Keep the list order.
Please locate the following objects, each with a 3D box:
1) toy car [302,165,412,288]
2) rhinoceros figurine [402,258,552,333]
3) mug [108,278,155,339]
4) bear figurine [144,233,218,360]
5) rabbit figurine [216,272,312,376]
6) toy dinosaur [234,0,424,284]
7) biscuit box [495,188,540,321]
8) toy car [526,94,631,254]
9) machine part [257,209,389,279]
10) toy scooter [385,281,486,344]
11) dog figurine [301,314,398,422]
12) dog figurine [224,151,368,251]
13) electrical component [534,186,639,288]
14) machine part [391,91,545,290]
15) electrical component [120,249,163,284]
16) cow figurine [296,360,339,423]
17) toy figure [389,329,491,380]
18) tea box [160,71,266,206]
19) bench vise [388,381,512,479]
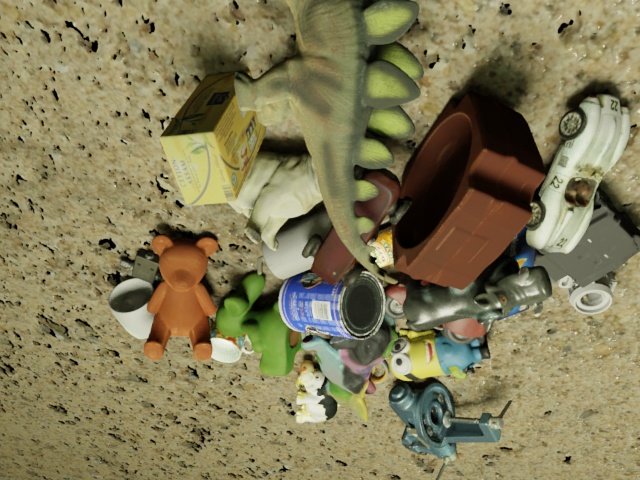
[{"bbox_3d":[0.045,-0.015,0.711,0.089,0.053,0.202,32,132,4],"label":"toy car"},{"bbox_3d":[0.197,0.068,0.695,0.190,0.112,0.073,-16,114,25],"label":"rhinoceros figurine"},{"bbox_3d":[-0.325,0.129,1.001,0.109,0.081,0.107,-21,139,-18],"label":"mug"},{"bbox_3d":[-0.230,0.092,0.902,0.120,0.132,0.195,5,128,-13],"label":"bear figurine"},{"bbox_3d":[-0.118,0.145,0.943,0.170,0.121,0.158,8,129,25],"label":"rabbit figurine"},{"bbox_3d":[0.011,-0.175,0.589,0.199,0.105,0.470,0,108,13],"label":"toy dinosaur"},{"bbox_3d":[0.260,0.014,0.756,0.063,0.059,0.202,-17,122,-14],"label":"biscuit box"},{"bbox_3d":[0.315,-0.077,0.660,0.073,0.056,0.201,6,113,-26],"label":"toy car"},{"bbox_3d":[-0.002,-0.002,0.816,0.243,0.079,0.079,-23,122,29],"label":"machine part"},{"bbox_3d":[0.200,0.088,0.854,0.184,0.075,0.135,20,121,-6],"label":"toy scooter"},{"bbox_3d":[0.072,0.222,0.956,0.192,0.108,0.219,-13,120,26],"label":"dog figurine"},{"bbox_3d":[-0.049,-0.102,0.748,0.190,0.121,0.172,-43,85,4],"label":"dog figurine"},{"bbox_3d":[0.366,0.003,0.754,0.115,0.058,0.134,35,126,-20],"label":"electrical component"},{"bbox_3d":[0.169,-0.057,0.650,0.087,0.201,0.201,19,131,-13],"label":"machine part"},{"bbox_3d":[-0.307,0.045,0.954,0.094,0.021,0.063,22,130,-6],"label":"electrical component"},{"bbox_3d":[-0.001,0.306,1.082,0.098,0.068,0.167,4,134,1],"label":"cow figurine"},{"bbox_3d":[0.208,0.205,0.947,0.180,0.082,0.089,-14,125,19],"label":"toy figure"},{"bbox_3d":[-0.126,-0.131,0.670,0.068,0.170,0.098,-3,128,14],"label":"tea box"},{"bbox_3d":[0.248,0.361,1.033,0.241,0.129,0.223,-16,109,44],"label":"bench vise"}]
